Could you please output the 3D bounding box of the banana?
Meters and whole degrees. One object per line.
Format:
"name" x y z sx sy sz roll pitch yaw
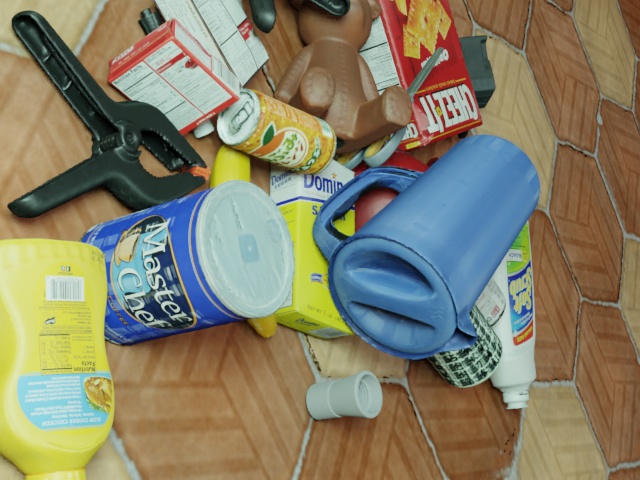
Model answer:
"banana" -0.069 -0.012 0.963 0.069 0.037 0.198 10 70 -51

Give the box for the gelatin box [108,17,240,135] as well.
"gelatin box" -0.123 -0.136 0.901 0.089 0.073 0.030 41 32 -38

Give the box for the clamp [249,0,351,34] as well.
"clamp" -0.047 -0.268 1.025 0.120 0.039 0.171 -10 63 -45

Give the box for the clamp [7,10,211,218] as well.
"clamp" -0.168 -0.086 0.855 0.209 0.036 0.164 10 69 -55

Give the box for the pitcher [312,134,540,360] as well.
"pitcher" 0.113 -0.012 1.037 0.242 0.145 0.149 -45 121 -44

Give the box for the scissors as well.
"scissors" 0.073 -0.135 1.137 0.016 0.096 0.201 49 39 -21

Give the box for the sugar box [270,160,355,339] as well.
"sugar box" -0.007 0.001 1.038 0.093 0.048 0.176 26 59 -47

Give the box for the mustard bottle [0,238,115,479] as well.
"mustard bottle" -0.188 0.098 0.742 0.096 0.058 0.191 7 72 -52

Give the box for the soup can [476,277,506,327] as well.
"soup can" 0.163 0.052 1.233 0.102 0.069 0.068 51 42 -31

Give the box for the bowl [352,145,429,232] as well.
"bowl" 0.093 -0.025 1.145 0.161 0.055 0.162 4 85 -44

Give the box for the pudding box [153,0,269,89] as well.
"pudding box" -0.098 -0.192 0.976 0.113 0.039 0.090 59 27 -17

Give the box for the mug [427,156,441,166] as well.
"mug" 0.176 -0.071 1.264 0.081 0.117 0.093 -22 124 -20

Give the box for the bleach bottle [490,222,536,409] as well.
"bleach bottle" 0.231 0.081 1.323 0.102 0.068 0.251 3 78 -52

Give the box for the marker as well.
"marker" -0.128 -0.148 0.947 0.020 0.020 0.121 -44 113 -51

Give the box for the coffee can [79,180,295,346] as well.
"coffee can" -0.105 0.020 0.813 0.102 0.141 0.103 23 60 -48

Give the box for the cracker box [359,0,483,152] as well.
"cracker box" 0.104 -0.217 1.245 0.163 0.072 0.214 -25 99 -54
